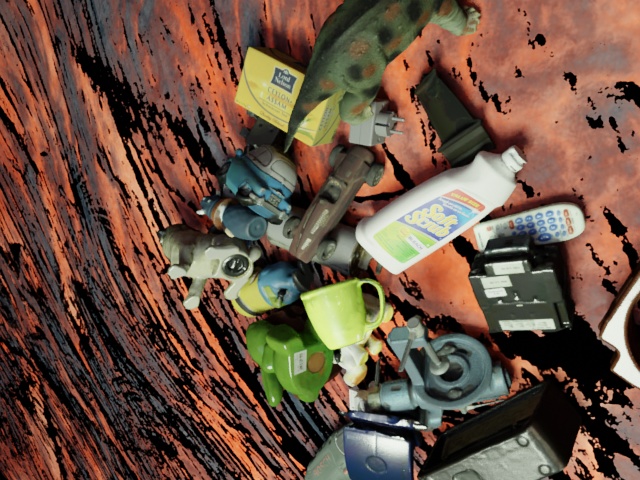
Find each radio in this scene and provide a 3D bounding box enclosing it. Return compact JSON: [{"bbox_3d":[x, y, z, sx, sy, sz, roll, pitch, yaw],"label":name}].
[{"bbox_3d":[0.253,0.302,0.776,0.073,0.131,0.229,51,125,9],"label":"radio"}]

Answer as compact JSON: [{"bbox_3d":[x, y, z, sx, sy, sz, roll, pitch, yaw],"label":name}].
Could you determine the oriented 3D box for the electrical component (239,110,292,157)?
[{"bbox_3d":[-0.092,-0.174,0.923,0.102,0.045,0.078,24,88,23],"label":"electrical component"}]

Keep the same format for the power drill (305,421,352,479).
[{"bbox_3d":[0.082,0.437,0.967,0.207,0.086,0.232,48,124,8],"label":"power drill"}]

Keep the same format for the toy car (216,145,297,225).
[{"bbox_3d":[-0.089,-0.099,0.855,0.103,0.109,0.162,-54,32,4],"label":"toy car"}]

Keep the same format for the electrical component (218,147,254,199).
[{"bbox_3d":[-0.142,-0.107,0.973,0.075,0.048,0.119,30,120,23],"label":"electrical component"}]

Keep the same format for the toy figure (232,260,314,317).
[{"bbox_3d":[-0.092,0.090,0.978,0.180,0.082,0.089,-16,93,34],"label":"toy figure"}]

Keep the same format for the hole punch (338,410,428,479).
[{"bbox_3d":[0.095,0.326,0.836,0.142,0.092,0.115,4,142,24],"label":"hole punch"}]

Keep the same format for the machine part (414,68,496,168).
[{"bbox_3d":[0.178,-0.169,0.744,0.084,0.039,0.139,-32,87,42],"label":"machine part"}]

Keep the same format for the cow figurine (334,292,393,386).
[{"bbox_3d":[0.054,0.163,0.909,0.098,0.068,0.167,30,116,30],"label":"cow figurine"}]

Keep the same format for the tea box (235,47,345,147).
[{"bbox_3d":[-0.046,-0.230,0.857,0.170,0.068,0.098,32,120,23],"label":"tea box"}]

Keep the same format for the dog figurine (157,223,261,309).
[{"bbox_3d":[-0.206,0.013,0.987,0.191,0.172,0.121,-119,22,-53],"label":"dog figurine"}]

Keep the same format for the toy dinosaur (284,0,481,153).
[{"bbox_3d":[0.068,-0.264,0.664,0.405,0.192,0.131,-46,66,11],"label":"toy dinosaur"}]

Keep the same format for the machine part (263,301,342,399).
[{"bbox_3d":[-0.044,0.204,0.995,0.180,0.056,0.179,10,108,31],"label":"machine part"}]

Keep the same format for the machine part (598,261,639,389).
[{"bbox_3d":[0.449,0.098,0.611,0.202,0.087,0.200,31,119,25],"label":"machine part"}]

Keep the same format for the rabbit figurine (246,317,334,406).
[{"bbox_3d":[-0.058,0.195,0.921,0.170,0.121,0.158,13,116,48],"label":"rabbit figurine"}]

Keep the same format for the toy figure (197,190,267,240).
[{"bbox_3d":[-0.155,-0.040,0.929,0.155,0.064,0.057,23,128,43],"label":"toy figure"}]

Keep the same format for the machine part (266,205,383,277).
[{"bbox_3d":[-0.002,-0.003,0.891,0.244,0.079,0.079,21,115,28],"label":"machine part"}]

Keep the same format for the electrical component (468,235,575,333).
[{"bbox_3d":[0.267,0.058,0.717,0.115,0.058,0.134,-8,120,33],"label":"electrical component"}]

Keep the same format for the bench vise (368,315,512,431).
[{"bbox_3d":[0.153,0.190,0.789,0.224,0.129,0.240,-8,136,29],"label":"bench vise"}]

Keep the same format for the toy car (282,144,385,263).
[{"bbox_3d":[0.017,-0.059,0.828,0.089,0.053,0.202,34,89,25],"label":"toy car"}]
